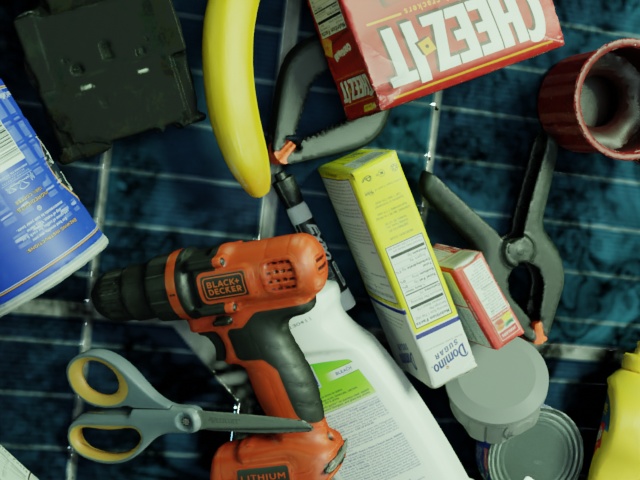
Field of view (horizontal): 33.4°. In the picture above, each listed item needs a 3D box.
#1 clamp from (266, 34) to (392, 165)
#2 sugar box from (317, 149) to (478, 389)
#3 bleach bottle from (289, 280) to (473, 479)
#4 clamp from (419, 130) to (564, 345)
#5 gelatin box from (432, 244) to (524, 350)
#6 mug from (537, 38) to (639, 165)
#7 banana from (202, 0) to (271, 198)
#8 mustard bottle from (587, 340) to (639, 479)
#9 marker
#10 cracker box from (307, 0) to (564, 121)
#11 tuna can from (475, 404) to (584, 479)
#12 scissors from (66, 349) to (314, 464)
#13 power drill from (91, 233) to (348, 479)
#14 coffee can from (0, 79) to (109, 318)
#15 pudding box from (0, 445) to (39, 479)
[{"bbox_3d":[0.041,-0.131,0.827,0.164,0.036,0.210,37,82,-14],"label":"clamp"},{"bbox_3d":[0.058,0.019,0.816,0.048,0.093,0.176,-26,102,-10],"label":"sugar box"},{"bbox_3d":[0.030,0.121,0.827,0.103,0.068,0.251,-26,100,11],"label":"bleach bottle"},{"bbox_3d":[0.162,-0.002,0.868,0.120,0.039,0.171,-26,105,-5],"label":"clamp"},{"bbox_3d":[0.114,0.043,0.833,0.030,0.089,0.073,-32,102,-12],"label":"gelatin box"},{"bbox_3d":[0.235,-0.102,0.854,0.117,0.081,0.093,43,84,-14],"label":"mug"},{"bbox_3d":[-0.056,-0.132,0.777,0.069,0.037,0.198,10,82,-35],"label":"banana"},{"bbox_3d":[0.253,0.171,0.878,0.058,0.096,0.191,14,91,20],"label":"mustard bottle"},{"bbox_3d":[-0.005,0.001,0.836,0.020,0.020,0.121,-28,101,-10],"label":"marker"},{"bbox_3d":[0.068,-0.215,0.778,0.164,0.072,0.214,-22,97,-17],"label":"cracker box"},{"bbox_3d":[0.173,0.177,0.889,0.086,0.034,0.086,-1,95,-14],"label":"tuna can"},{"bbox_3d":[-0.106,0.111,0.763,0.202,0.016,0.096,-17,97,27],"label":"scissors"},{"bbox_3d":[-0.067,0.093,0.781,0.185,0.057,0.187,-10,104,22],"label":"power drill"},{"bbox_3d":[-0.227,-0.029,0.735,0.102,0.103,0.140,-33,102,-9],"label":"coffee can"},{"bbox_3d":[-0.224,0.189,0.750,0.039,0.113,0.090,-46,103,-3],"label":"pudding box"}]
